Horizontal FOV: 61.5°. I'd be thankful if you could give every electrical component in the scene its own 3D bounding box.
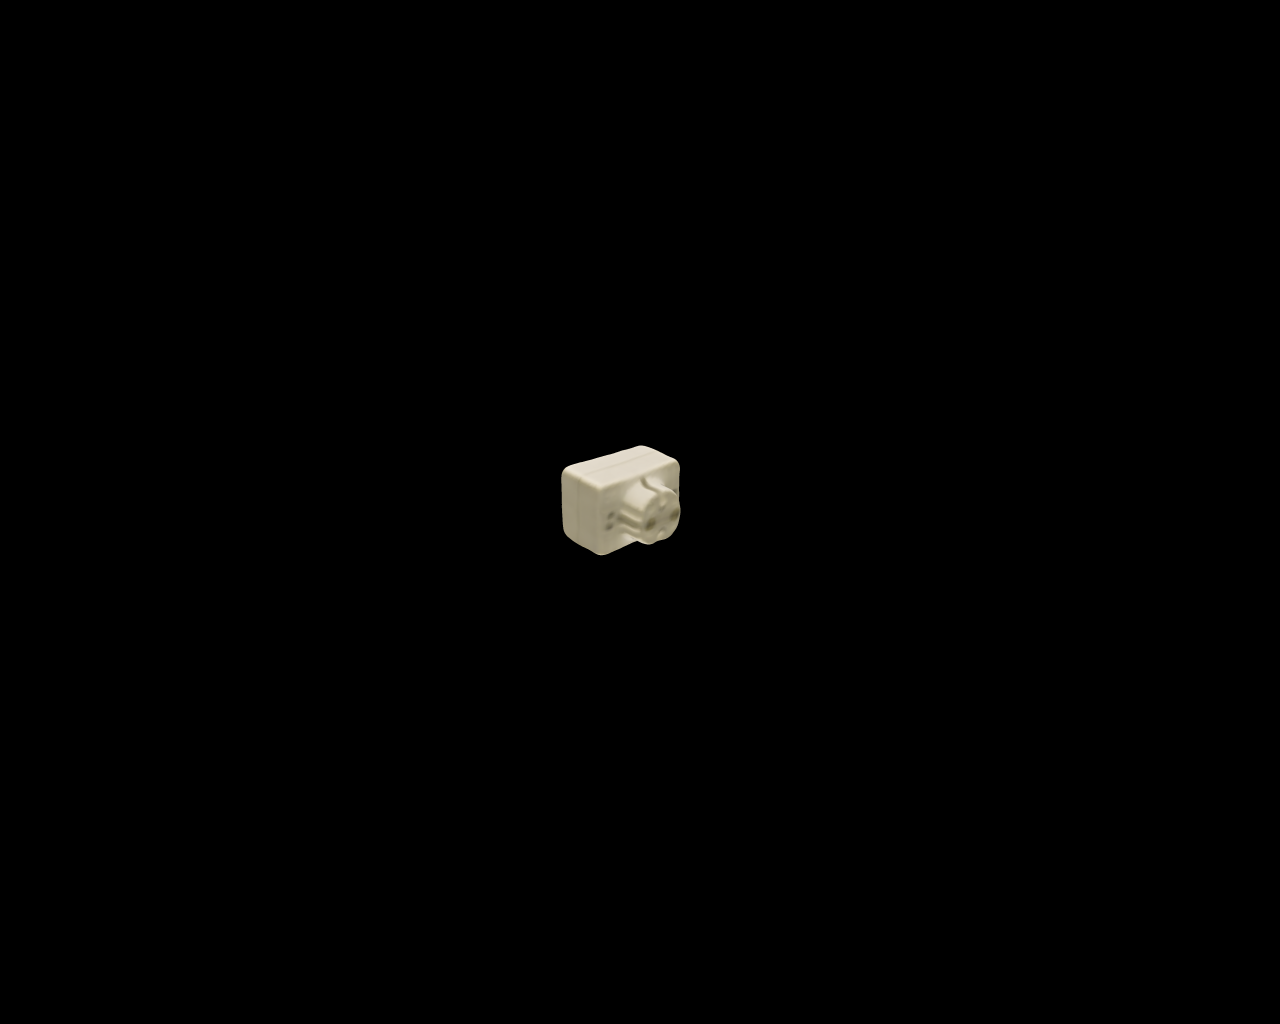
[{"bbox_3d":[0.001,-0.003,0.650,0.066,0.047,0.077,-20,32,-36],"label":"electrical component"}]
